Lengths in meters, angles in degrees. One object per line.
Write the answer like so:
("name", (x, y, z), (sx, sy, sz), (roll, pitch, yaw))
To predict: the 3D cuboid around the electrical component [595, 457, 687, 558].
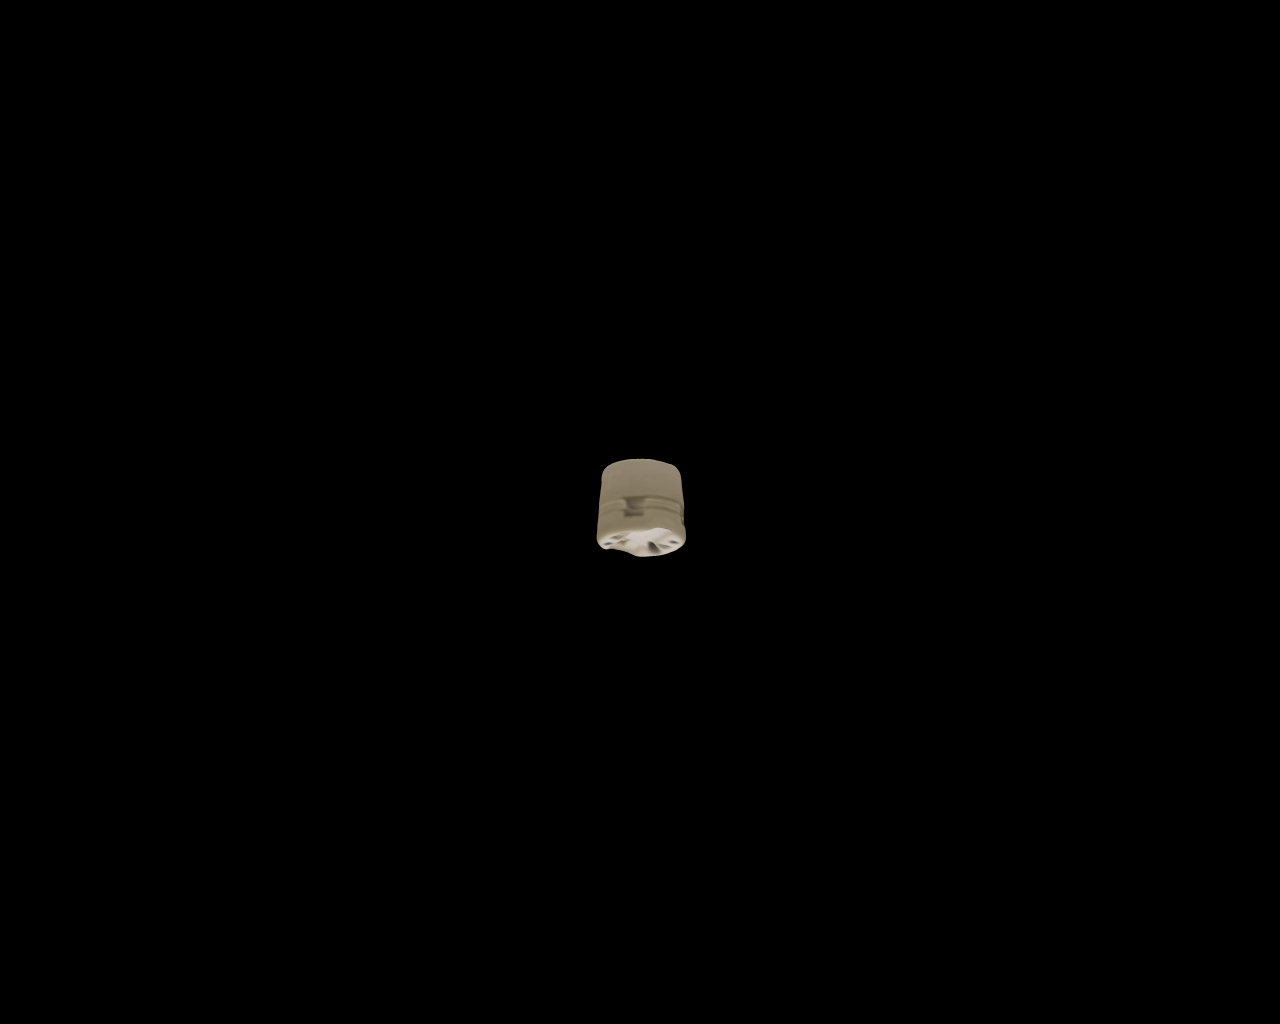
("electrical component", (0.001, -0.003, 0.650), (0.055, 0.047, 0.055), (0, -20, 0))
